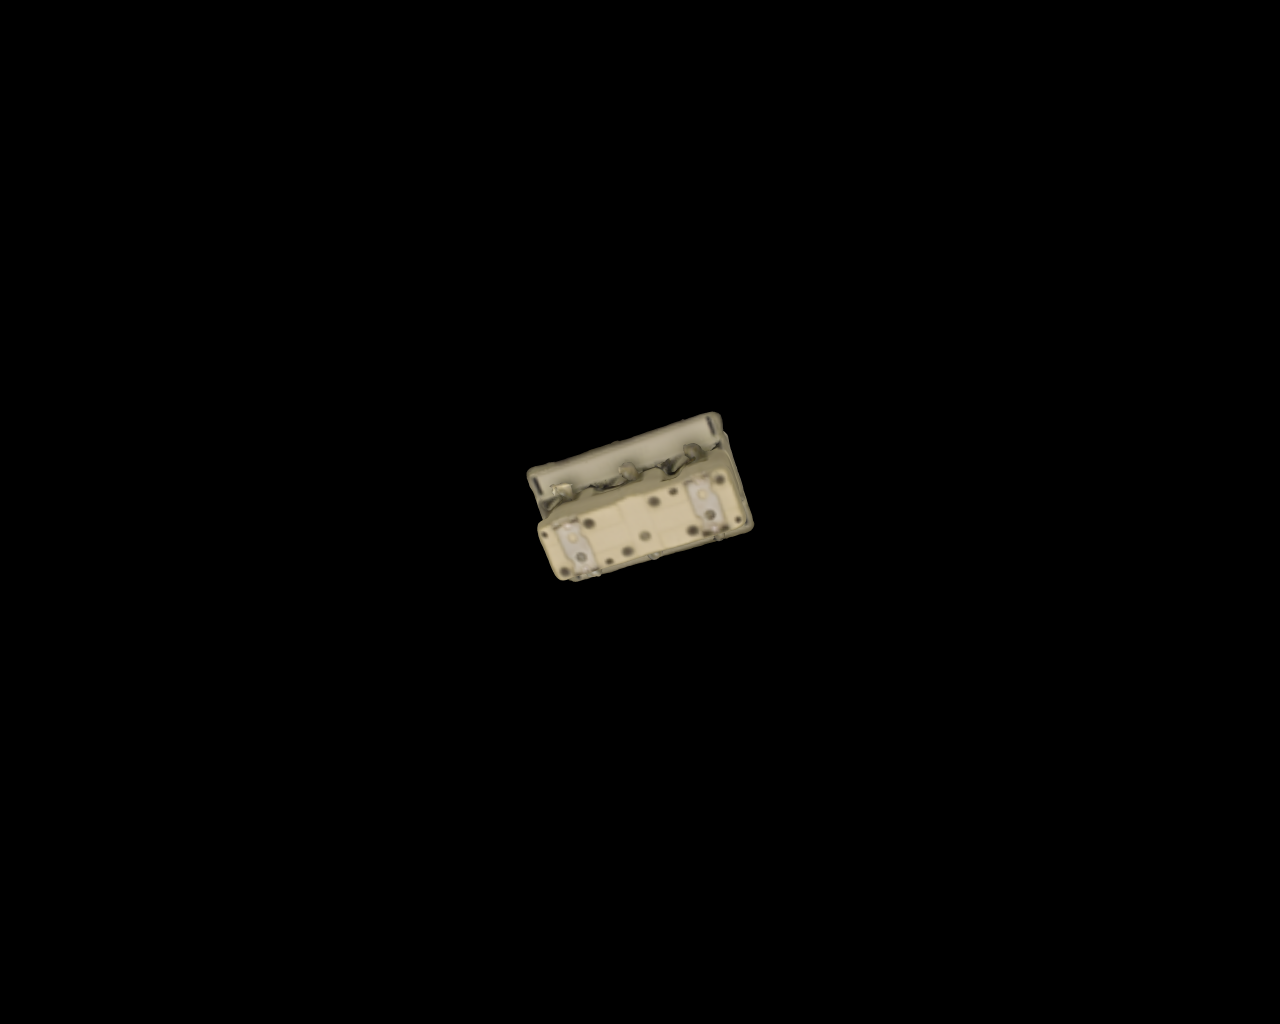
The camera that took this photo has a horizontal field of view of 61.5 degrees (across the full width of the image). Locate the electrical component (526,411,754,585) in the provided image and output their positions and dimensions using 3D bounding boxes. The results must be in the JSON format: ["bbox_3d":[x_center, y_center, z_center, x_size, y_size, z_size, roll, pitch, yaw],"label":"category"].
[{"bbox_3d":[0.001,-0.003,0.650,0.121,0.078,0.063,-17,22,7],"label":"electrical component"}]
